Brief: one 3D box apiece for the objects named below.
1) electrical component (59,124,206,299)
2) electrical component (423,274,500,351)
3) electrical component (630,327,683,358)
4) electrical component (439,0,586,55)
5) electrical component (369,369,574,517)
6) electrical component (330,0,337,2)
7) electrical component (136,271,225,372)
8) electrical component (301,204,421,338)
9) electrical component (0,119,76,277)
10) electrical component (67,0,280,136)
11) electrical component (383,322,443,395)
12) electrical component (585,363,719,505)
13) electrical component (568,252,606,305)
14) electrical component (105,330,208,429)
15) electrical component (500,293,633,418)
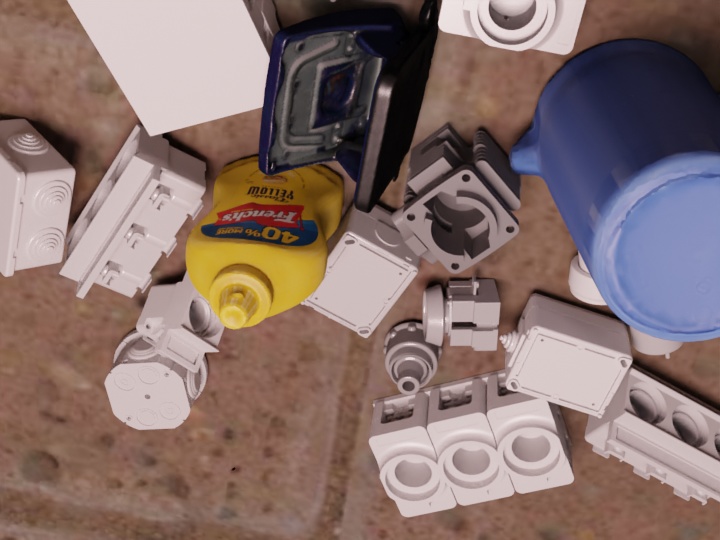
[{"bbox_3d":[-0.170,-0.040,0.814,0.063,0.078,0.121,25,121,-25],"label":"electrical component"},{"bbox_3d":[0.078,0.035,0.843,0.055,0.048,0.066,-1,120,-2],"label":"electrical component"},{"bbox_3d":[0.226,0.029,0.824,0.040,0.040,0.078,-8,118,11],"label":"electrical component"},{"bbox_3d":[0.100,-0.179,0.711,0.089,0.055,0.050,11,120,1],"label":"electrical component"},{"bbox_3d":[0.093,0.144,0.894,0.150,0.061,0.089,-15,117,15],"label":"electrical component"},{"bbox_3d":[0.003,-0.209,0.710,0.077,0.047,0.065,-35,110,24],"label":"electrical component"},{"bbox_3d":[-0.140,0.036,0.854,0.064,0.081,0.042,-3,148,40],"label":"electrical component"},{"bbox_3d":[0.000,0.000,0.827,0.062,0.061,0.096,28,127,-10],"label":"electrical component"},{"bbox_3d":[-0.258,-0.057,0.805,0.100,0.048,0.099,41,127,33],"label":"electrical component"},{"bbox_3d":[-0.127,-0.187,0.705,0.105,0.060,0.186,-12,136,13],"label":"electrical component"},{"bbox_3d":[0.041,0.075,0.860,0.048,0.062,0.048,3,120,5],"label":"electrical component"},{"bbox_3d":[0.249,0.136,0.869,0.121,0.078,0.063,28,141,-9],"label":"electrical component"},{"bbox_3d":[0.181,-0.008,0.806,0.045,0.045,0.055,4,121,4],"label":"electrical component"},{"bbox_3d":[-0.171,0.091,0.902,0.080,0.051,0.080,3,120,5],"label":"electrical component"},{"bbox_3d":[0.155,0.062,0.840,0.096,0.061,0.061,18,121,-3],"label":"electrical component"}]
